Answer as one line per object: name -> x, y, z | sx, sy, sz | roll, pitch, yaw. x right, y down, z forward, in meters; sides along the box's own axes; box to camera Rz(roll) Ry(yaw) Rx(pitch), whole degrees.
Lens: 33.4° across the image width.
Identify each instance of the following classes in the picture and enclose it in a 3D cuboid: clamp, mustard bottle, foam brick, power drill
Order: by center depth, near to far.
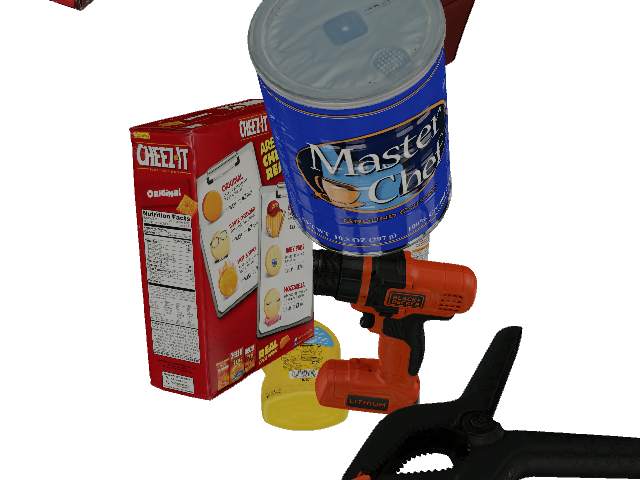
clamp -> 0.099, 0.124, 0.691 | 0.209, 0.036, 0.165 | -14, 32, -20
foam brick -> 0.076, -0.169, 0.806 | 0.051, 0.053, 0.078 | -31, -24, -26
power drill -> 0.044, 0.086, 1.032 | 0.184, 0.188, 0.057 | 8, 42, -3
mustard bottle -> -0.023, 0.139, 1.239 | 0.096, 0.058, 0.191 | -3, 30, -4

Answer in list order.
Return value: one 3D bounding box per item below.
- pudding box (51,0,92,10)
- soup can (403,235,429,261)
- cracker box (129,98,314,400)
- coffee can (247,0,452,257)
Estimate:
pudding box -> -0.195, -0.223, 0.804 | 0.090, 0.039, 0.113 | 19, 38, 6
soup can -> 0.093, -0.017, 1.237 | 0.068, 0.102, 0.068 | 0, 24, 0
cracker box -> -0.075, 0.000, 0.876 | 0.072, 0.214, 0.163 | 6, 17, 30
coffee can -> 0.022, -0.071, 0.604 | 0.103, 0.102, 0.140 | 0, -34, 9
